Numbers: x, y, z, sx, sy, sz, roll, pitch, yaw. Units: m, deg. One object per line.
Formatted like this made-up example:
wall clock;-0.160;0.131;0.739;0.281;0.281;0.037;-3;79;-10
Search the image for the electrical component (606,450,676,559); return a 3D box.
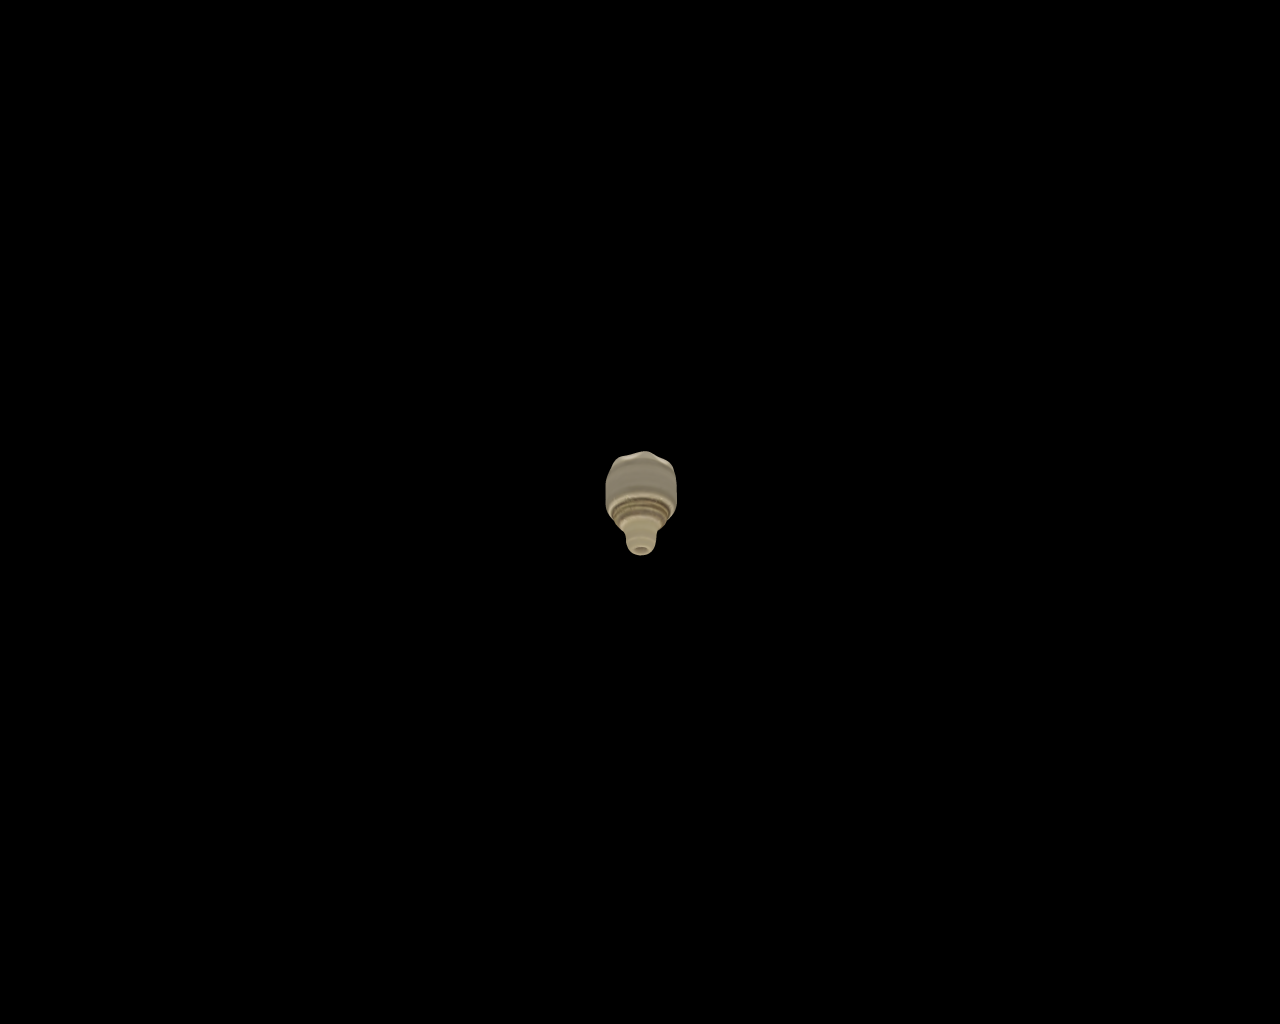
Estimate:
electrical component;0.001;-0.003;0.650;0.043;0.062;0.043;0;-32;0
